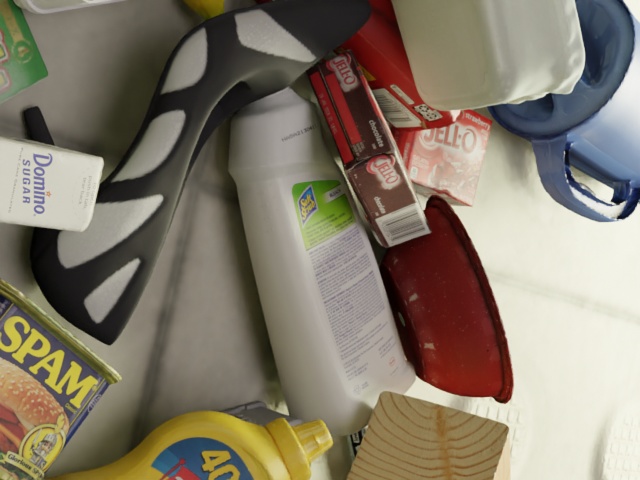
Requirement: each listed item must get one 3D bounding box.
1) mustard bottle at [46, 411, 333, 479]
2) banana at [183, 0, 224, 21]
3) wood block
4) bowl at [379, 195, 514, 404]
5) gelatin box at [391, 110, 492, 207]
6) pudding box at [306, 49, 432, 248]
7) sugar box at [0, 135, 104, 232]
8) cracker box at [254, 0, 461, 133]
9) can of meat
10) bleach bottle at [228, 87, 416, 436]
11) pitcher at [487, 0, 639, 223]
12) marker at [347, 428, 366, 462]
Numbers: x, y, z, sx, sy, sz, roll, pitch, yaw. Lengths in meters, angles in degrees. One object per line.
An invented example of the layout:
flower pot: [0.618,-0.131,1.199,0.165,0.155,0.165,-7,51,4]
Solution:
mustard bottle: [-0.080,0.156,0.629,0.191,0.058,0.096,-25,97,-13]
banana: [-0.052,-0.224,0.672,0.069,0.037,0.198,37,71,-60]
wood block: [0.080,0.205,0.745,0.206,0.090,0.090,78,31,-49]
bowl: [0.084,0.051,0.781,0.055,0.162,0.162,-18,111,-6]
gelatin box: [0.092,-0.072,0.829,0.089,0.030,0.073,19,82,-43]
pudding box: [0.034,-0.058,0.715,0.113,0.039,0.090,61,9,-58]
sugar box: [-0.200,-0.038,0.496,0.175,0.093,0.048,12,92,-46]
cracker box: [0.068,-0.209,0.746,0.164,0.072,0.213,38,70,-29]
can of meat: [-0.174,0.079,0.582,0.102,0.058,0.084,49,66,-35]
bleach bottle: [-0.005,0.001,0.726,0.102,0.068,0.251,-32,113,-50]
pitcher: [0.253,-0.100,0.914,0.242,0.145,0.149,24,113,-45]
marker: [0.033,0.168,0.815,0.020,0.020,0.121,-26,113,-38]
